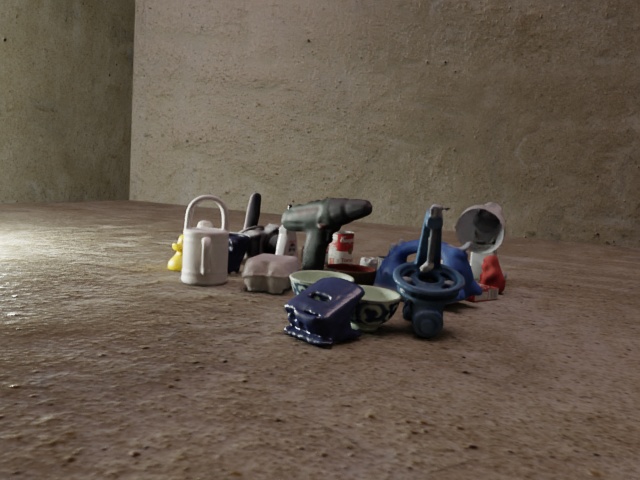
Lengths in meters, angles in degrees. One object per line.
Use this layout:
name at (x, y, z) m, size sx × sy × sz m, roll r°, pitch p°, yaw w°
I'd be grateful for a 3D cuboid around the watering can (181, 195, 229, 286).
watering can at (-0.255, -0.004, 1.270) m, size 0.101 × 0.194 × 0.172 m, roll -1°, pitch 8°, yaw -35°

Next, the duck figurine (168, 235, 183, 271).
duck figurine at (-0.326, 0.029, 1.416) m, size 0.077 × 0.086 × 0.105 m, roll 8°, pitch 8°, yaw 33°

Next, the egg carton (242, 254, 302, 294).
egg carton at (-0.104, 0.071, 1.253) m, size 0.107 × 0.069 × 0.150 m, roll 5°, pitch 7°, yaw 11°

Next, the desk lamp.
desk lamp at (0.428, 0.009, 1.494) m, size 0.117 × 0.213 × 0.204 m, roll 7°, pitch 7°, yaw 25°

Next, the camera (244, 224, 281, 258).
camera at (-0.138, 0.008, 1.652) m, size 0.143 × 0.101 × 0.136 m, roll 1°, pitch 7°, yaw -26°

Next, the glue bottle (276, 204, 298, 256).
glue bottle at (-0.085, -0.008, 1.503) m, size 0.037 × 0.173 × 0.078 m, roll 7°, pitch 7°, yaw 22°

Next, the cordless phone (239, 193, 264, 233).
cordless phone at (-0.223, -0.053, 1.759) m, size 0.094 × 0.185 × 0.148 m, roll 5°, pitch 7°, yaw 12°

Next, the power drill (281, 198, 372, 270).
power drill at (0.012, 0.005, 1.296) m, size 0.228 × 0.208 × 0.076 m, roll 8°, pitch 8°, yaw 32°

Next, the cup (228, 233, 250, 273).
cup at (-0.217, 0.035, 1.395) m, size 0.092 × 0.095 × 0.117 m, roll 2°, pitch 7°, yaw -18°

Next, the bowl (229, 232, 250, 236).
bowl at (-0.276, 0.020, 1.574) m, size 0.167 × 0.075 × 0.167 m, roll 4°, pitch 7°, yaw 0°

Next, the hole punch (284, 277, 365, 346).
hole punch at (0.007, 0.109, 0.898) m, size 0.101 × 0.091 × 0.108 m, roll -2°, pitch 9°, yaw -43°

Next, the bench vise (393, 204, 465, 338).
bench vise at (0.179, 0.043, 1.010) m, size 0.121 × 0.220 × 0.207 m, roll 3°, pitch 7°, yaw -12°

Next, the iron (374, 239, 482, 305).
iron at (0.216, 0.059, 1.238) m, size 0.257 × 0.141 × 0.119 m, roll 9°, pitch 8°, yaw 39°

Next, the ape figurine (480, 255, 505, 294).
ape figurine at (0.410, 0.081, 1.384) m, size 0.075 × 0.092 × 0.078 m, roll 8°, pitch 8°, yaw 34°
